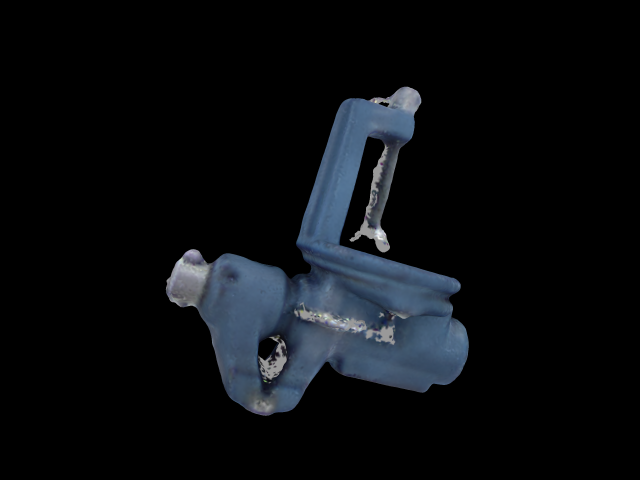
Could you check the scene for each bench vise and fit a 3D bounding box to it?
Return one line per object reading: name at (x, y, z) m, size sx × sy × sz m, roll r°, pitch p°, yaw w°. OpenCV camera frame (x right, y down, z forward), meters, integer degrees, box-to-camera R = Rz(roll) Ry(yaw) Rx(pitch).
bench vise at (0.010, 0.002, 0.390) m, size 0.208 × 0.220 × 0.121 m, roll -2°, pitch 4°, yaw -33°
